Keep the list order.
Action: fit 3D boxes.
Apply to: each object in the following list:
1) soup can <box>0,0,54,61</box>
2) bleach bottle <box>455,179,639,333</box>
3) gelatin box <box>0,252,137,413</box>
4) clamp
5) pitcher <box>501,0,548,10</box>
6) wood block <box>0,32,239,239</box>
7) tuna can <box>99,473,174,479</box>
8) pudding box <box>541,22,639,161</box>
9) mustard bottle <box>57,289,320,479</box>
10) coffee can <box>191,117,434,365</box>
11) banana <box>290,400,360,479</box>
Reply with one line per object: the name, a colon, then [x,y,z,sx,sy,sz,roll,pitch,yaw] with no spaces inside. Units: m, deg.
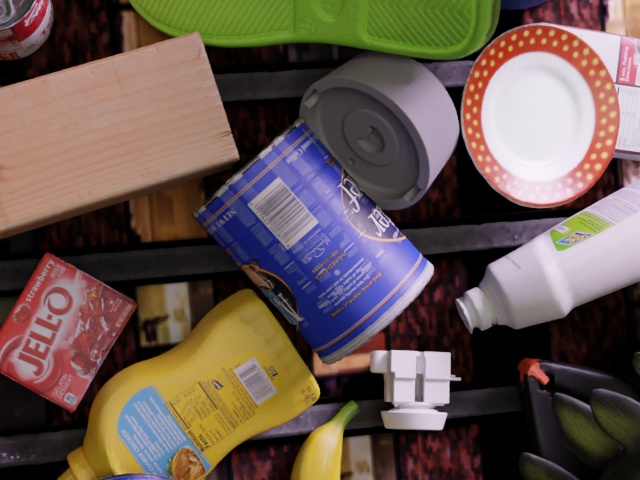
soup can: [-0.216,-0.162,0.712,0.068,0.102,0.068,0,88,-9]
bleach bottle: [0.216,0.001,0.784,0.251,0.102,0.068,-25,100,-2]
gelatin box: [-0.182,0.065,0.749,0.073,0.030,0.089,31,84,-6]
clamp: [0.219,0.175,0.802,0.210,0.036,0.164,39,86,-7]
pitcher: [0.162,-0.225,0.699,0.145,0.243,0.149,-2,95,-12]
wood block: [-0.169,-0.064,0.724,0.206,0.090,0.091,-18,92,-9]
tuna can: [-0.126,0.190,0.715,0.086,0.086,0.034,-3,50,-9]
pudding box: [0.207,-0.110,0.806,0.113,0.039,0.090,8,91,-5]
mustard bottle: [-0.101,0.123,0.743,0.191,0.058,0.096,-34,114,-7]
coffee can: [-0.005,0.001,0.740,0.102,0.103,0.140,-42,95,-7]
banana: [0.018,0.220,0.771,0.069,0.037,0.198,-12,91,-6]
